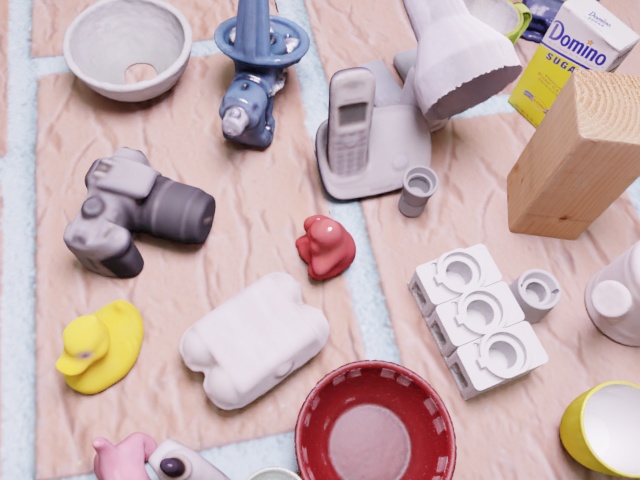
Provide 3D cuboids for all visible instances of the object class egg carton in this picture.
[{"bbox_3d":[-0.069,0.107,0.619,0.150,0.069,0.107,-35,71,-18],"label":"egg carton"}]

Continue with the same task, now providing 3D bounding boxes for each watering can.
[{"bbox_3d":[0.368,0.044,0.607,0.173,0.194,0.100,-40,72,-19],"label":"watering can"}]

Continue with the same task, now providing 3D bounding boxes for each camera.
[{"bbox_3d":[-0.200,-0.031,0.660,0.136,0.101,0.143,15,64,4],"label":"camera"}]

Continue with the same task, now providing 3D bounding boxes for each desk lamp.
[{"bbox_3d":[0.136,-0.218,0.709,0.118,0.213,0.203,-21,67,-13],"label":"desk lamp"}]

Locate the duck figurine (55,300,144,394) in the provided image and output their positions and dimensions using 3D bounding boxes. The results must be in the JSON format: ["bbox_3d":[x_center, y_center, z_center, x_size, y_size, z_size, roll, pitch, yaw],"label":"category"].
[{"bbox_3d":[-0.235,0.104,0.601,0.077,0.086,0.105,27,66,10],"label":"duck figurine"}]

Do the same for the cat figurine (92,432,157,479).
[{"bbox_3d":[-0.174,0.236,0.524,0.067,0.118,0.127,-28,69,-16],"label":"cat figurine"}]

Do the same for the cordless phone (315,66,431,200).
[{"bbox_3d":[0.069,-0.134,0.680,0.148,0.185,0.094,-15,66,-10],"label":"cordless phone"}]

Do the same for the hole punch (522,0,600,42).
[{"bbox_3d":[0.362,-0.354,0.856,0.108,0.091,0.101,15,64,4],"label":"hole punch"}]

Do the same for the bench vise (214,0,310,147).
[{"bbox_3d":[-0.069,-0.231,0.699,0.121,0.220,0.207,-4,64,-5],"label":"bench vise"}]

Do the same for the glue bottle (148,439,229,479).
[{"bbox_3d":[-0.120,0.207,0.510,0.078,0.173,0.037,33,67,12],"label":"glue bottle"}]

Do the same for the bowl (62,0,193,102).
[{"bbox_3d":[-0.251,-0.246,0.776,0.167,0.075,0.167,1,64,-3],"label":"bowl"}]

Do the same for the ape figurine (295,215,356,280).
[{"bbox_3d":[0.006,0.002,0.662,0.076,0.092,0.078,13,64,3],"label":"ape figurine"}]
